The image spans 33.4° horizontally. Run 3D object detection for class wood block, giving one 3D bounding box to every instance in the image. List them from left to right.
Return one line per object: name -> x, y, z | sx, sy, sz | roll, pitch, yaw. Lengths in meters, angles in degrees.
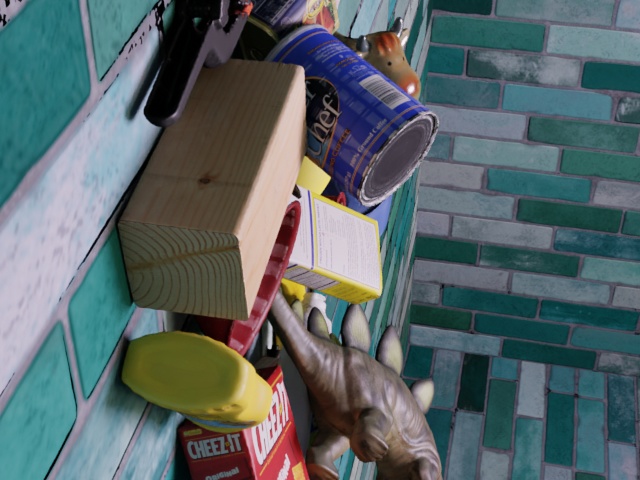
wood block -> -0.076, -0.047, 0.830 | 0.206, 0.091, 0.090 | -73, 165, -45

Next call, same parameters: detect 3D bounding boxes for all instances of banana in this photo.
banana -> -0.043, 0.079, 1.312 | 0.069, 0.037, 0.198 | -57, 157, -31

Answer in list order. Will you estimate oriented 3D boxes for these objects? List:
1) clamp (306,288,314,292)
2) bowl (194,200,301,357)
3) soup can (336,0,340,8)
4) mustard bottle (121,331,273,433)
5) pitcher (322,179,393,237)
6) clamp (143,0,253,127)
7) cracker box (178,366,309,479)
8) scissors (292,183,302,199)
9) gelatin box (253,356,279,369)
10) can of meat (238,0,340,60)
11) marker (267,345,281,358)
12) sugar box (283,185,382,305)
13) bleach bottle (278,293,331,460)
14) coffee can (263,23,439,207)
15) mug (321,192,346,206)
clamp -> -0.025, 0.092, 1.410 | 0.120, 0.039, 0.171 | -85, 173, -64
bowl -> -0.072, 0.030, 0.956 | 0.162, 0.055, 0.162 | 24, 89, -82
soup can -> -0.015, -0.237, 1.119 | 0.068, 0.068, 0.102 | 74, 25, -67
mustard bottle -> -0.089, 0.122, 0.865 | 0.191, 0.096, 0.058 | 68, 31, -72
pitcher -> 0.035, -0.072, 1.399 | 0.149, 0.145, 0.243 | -46, 168, -7
clamp -> -0.091, -0.167, 0.808 | 0.210, 0.036, 0.164 | -28, 125, -79
cracker box -> -0.058, 0.250, 1.047 | 0.164, 0.072, 0.214 | -47, 125, -75
scissors -> -0.049, -0.053, 0.986 | 0.202, 0.016, 0.096 | -112, -147, -55
gelatin box -> -0.068, 0.182, 1.254 | 0.089, 0.030, 0.073 | -34, 128, -75
can of meat -> -0.029, -0.203, 0.994 | 0.084, 0.057, 0.102 | -51, 161, -14
marker -> -0.063, 0.190, 1.316 | 0.020, 0.020, 0.121 | 25, 72, -80
sugar box -> -0.008, 0.001, 1.113 | 0.175, 0.048, 0.093 | 21, 56, -41
bleach bottle -> -0.024, 0.177, 1.232 | 0.102, 0.068, 0.250 | 66, 28, -60
coffee can -> 0.020, -0.112, 0.953 | 0.102, 0.140, 0.103 | -42, 159, -20
mug -> -0.020, -0.009, 1.224 | 0.117, 0.081, 0.093 | -66, 161, -61
